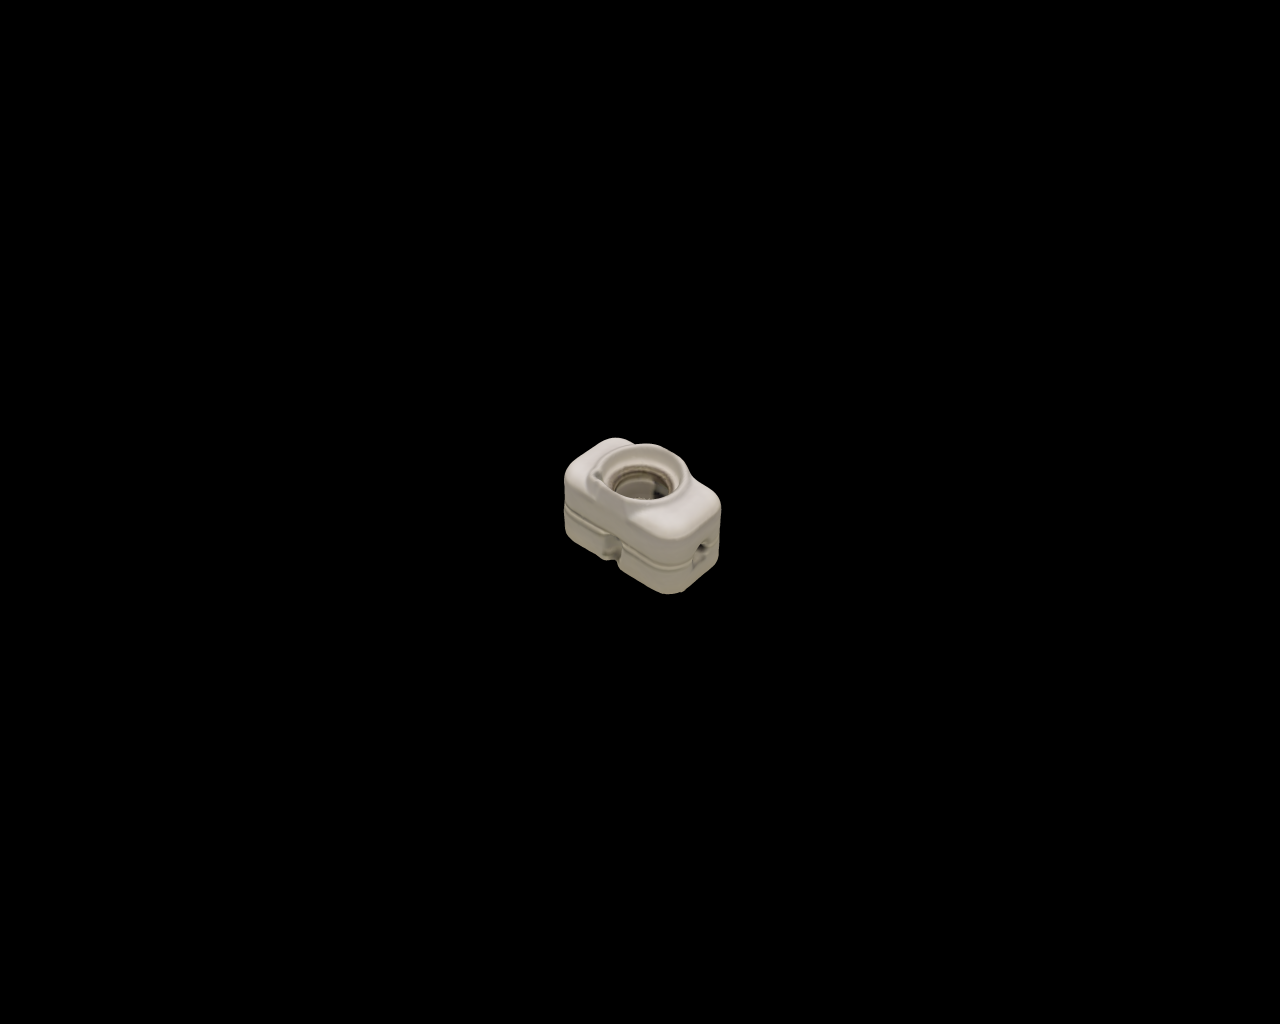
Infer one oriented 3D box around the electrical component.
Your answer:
[{"bbox_3d":[0.001,-0.003,0.650,0.095,0.059,0.054,31,51,30],"label":"electrical component"}]
